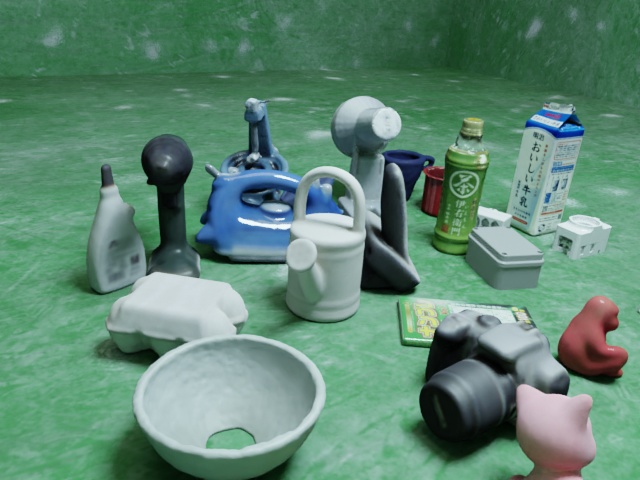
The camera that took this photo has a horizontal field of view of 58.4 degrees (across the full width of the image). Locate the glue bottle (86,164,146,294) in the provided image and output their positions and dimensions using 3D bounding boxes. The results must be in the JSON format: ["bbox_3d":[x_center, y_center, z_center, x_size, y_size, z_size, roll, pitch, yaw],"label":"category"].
[{"bbox_3d":[-0.276,-0.018,0.765,0.037,0.173,0.078,22,30,35],"label":"glue bottle"}]

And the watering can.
[{"bbox_3d":[0.009,0.003,0.737,0.101,0.194,0.173,3,24,-2],"label":"watering can"}]

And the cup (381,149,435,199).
[{"bbox_3d":[0.179,-0.132,1.186,0.118,0.095,0.091,-5,26,-18],"label":"cup"}]

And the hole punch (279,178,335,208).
[{"bbox_3d":[-0.021,-0.083,1.051,0.101,0.091,0.108,6,24,5],"label":"hole punch"}]

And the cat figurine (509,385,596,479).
[{"bbox_3d":[0.196,0.181,0.463,0.067,0.118,0.128,4,24,0],"label":"cat figurine"}]

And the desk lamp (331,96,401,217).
[{"bbox_3d":[0.095,-0.155,1.078,0.118,0.214,0.203,-3,25,-14],"label":"desk lamp"}]

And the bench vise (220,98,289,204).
[{"bbox_3d":[-0.122,-0.159,1.046,0.121,0.220,0.207,-1,25,-10],"label":"bench vise"}]

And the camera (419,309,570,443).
[{"bbox_3d":[0.158,0.134,0.583,0.137,0.101,0.142,-14,29,-34],"label":"camera"}]

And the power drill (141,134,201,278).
[{"bbox_3d":[-0.209,-0.050,0.805,0.076,0.208,0.229,-2,25,-13],"label":"power drill"}]

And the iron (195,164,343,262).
[{"bbox_3d":[-0.064,-0.049,0.908,0.258,0.141,0.118,0,24,-8],"label":"iron"}]

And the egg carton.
[{"bbox_3d":[-0.164,0.091,0.668,0.150,0.069,0.107,7,24,8],"label":"egg carton"}]

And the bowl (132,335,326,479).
[{"bbox_3d":[-0.080,0.160,0.520,0.167,0.075,0.167,3,24,-1],"label":"bowl"}]

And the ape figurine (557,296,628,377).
[{"bbox_3d":[0.324,0.109,0.674,0.076,0.092,0.078,6,24,5],"label":"ape figurine"}]

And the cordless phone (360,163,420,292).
[{"bbox_3d":[0.101,-0.031,0.839,0.094,0.185,0.147,0,24,-8],"label":"cordless phone"}]
